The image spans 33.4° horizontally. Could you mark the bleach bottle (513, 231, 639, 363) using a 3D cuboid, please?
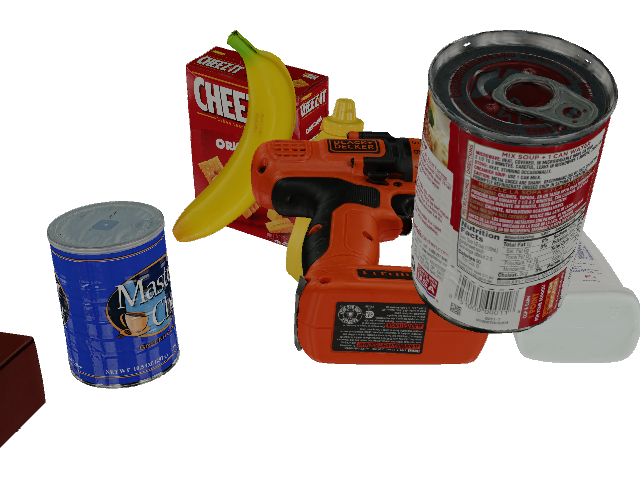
[{"bbox_3d":[0.205,0.016,0.954,0.102,0.068,0.251,0,26,2],"label":"bleach bottle"}]

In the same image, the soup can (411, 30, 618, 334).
[{"bbox_3d":[0.072,-0.020,0.417,0.068,0.102,0.068,0,43,0],"label":"soup can"}]

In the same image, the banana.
[{"bbox_3d":[-0.062,-0.073,0.843,0.069,0.198,0.037,17,33,-5],"label":"banana"}]

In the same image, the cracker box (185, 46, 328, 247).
[{"bbox_3d":[-0.076,-0.108,1.287,0.164,0.214,0.072,19,39,26],"label":"cracker box"}]

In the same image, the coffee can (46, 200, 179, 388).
[{"bbox_3d":[-0.186,0.048,0.969,0.103,0.140,0.103,-3,25,1],"label":"coffee can"}]

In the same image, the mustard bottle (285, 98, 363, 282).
[{"bbox_3d":[0.018,-0.052,1.106,0.096,0.192,0.058,-4,21,-23],"label":"mustard bottle"}]

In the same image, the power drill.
[{"bbox_3d":[0.050,-0.003,0.650,0.184,0.057,0.187,-1,33,-3],"label":"power drill"}]

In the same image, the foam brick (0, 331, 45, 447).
[{"bbox_3d":[-0.223,0.100,0.686,0.053,0.051,0.078,6,29,22],"label":"foam brick"}]
